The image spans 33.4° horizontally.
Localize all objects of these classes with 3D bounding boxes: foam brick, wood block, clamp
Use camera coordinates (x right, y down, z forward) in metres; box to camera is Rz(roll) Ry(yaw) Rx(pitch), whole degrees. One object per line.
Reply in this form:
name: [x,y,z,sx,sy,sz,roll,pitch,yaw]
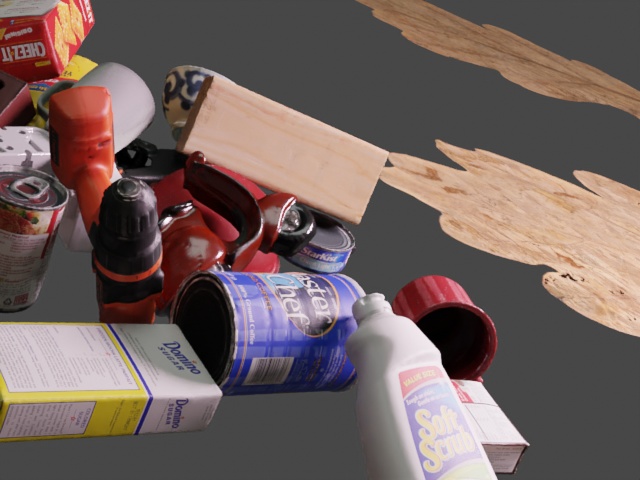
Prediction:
foam brick: [-0.330,-0.124,1.063,0.053,0.051,0.078,25,62,11]
wood block: [-0.044,-0.098,1.168,0.206,0.090,0.091,23,1,-15]
clamp: [-0.188,-0.088,1.175,0.164,0.036,0.210,20,22,-7]

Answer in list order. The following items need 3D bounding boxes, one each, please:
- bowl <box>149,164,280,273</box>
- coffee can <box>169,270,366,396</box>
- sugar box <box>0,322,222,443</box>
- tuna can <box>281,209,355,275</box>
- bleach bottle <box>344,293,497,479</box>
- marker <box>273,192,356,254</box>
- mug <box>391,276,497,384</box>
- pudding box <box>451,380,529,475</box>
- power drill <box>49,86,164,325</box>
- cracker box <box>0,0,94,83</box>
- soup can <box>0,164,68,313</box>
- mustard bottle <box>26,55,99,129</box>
bowl: [-0.099,-0.027,1.076,0.162,0.055,0.162,27,26,-14]
coffee can: [-0.040,0.077,0.885,0.140,0.103,0.103,3,31,-37]
sugar box: [-0.170,0.103,0.791,0.175,0.048,0.093,8,29,-39]
tuna can: [-0.008,0.001,1.153,0.086,0.034,0.086,19,24,-9]
bleach bottle: [0.069,0.147,0.794,0.102,0.068,0.251,7,47,-34]
marker: [-0.007,-0.020,1.216,0.121,0.020,0.020,35,27,26]
mug: [0.120,0.093,1.025,0.117,0.093,0.081,50,7,-21]
pudding box: [0.111,0.161,0.928,0.113,0.039,0.090,6,30,-29]
power drill: [-0.174,-0.035,0.863,0.057,0.185,0.188,-10,55,-20]
cracker box: [-0.358,-0.233,1.210,0.164,0.072,0.213,-8,26,3]
soup can: [-0.249,-0.001,0.861,0.068,0.102,0.068,19,25,-9]
mustard bottle: [-0.300,-0.153,1.181,0.096,0.058,0.191,10,26,-5]
